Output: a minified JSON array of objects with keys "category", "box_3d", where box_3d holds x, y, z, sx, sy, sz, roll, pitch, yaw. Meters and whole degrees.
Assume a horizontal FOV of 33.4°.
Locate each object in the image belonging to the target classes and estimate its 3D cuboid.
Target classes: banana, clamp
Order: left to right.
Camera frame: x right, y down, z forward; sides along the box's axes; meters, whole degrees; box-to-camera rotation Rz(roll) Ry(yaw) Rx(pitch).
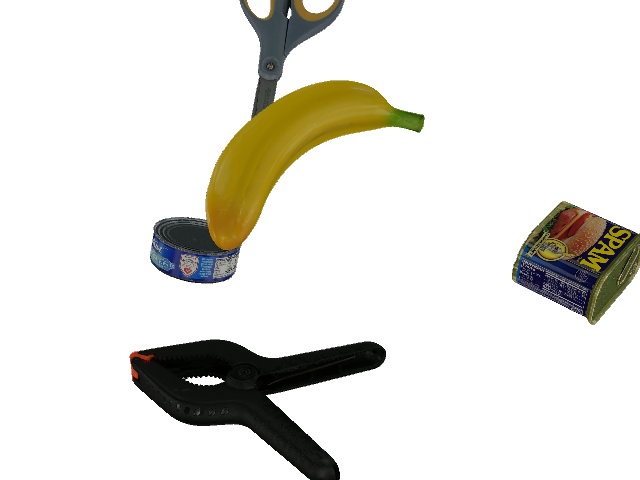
[{"category":"clamp","box_3d":[-0.054,0.117,0.880,0.210,0.036,0.164,13,33,19]},{"category":"banana","box_3d":[-0.015,-0.059,0.659,0.070,0.037,0.197,28,44,28]}]

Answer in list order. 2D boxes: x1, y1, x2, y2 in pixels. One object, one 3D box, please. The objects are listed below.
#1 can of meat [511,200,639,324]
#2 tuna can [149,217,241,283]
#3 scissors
[{"category":"can of meat","box_3d":[0.235,0.017,0.972,0.084,0.057,0.101,28,48,28]},{"category":"tuna can","box_3d":[-0.121,0.009,1.030,0.086,0.034,0.086,11,21,-5]},{"category":"scissors","box_3d":[-0.021,-0.144,0.849,0.096,0.202,0.016,-6,-17,-4]}]
